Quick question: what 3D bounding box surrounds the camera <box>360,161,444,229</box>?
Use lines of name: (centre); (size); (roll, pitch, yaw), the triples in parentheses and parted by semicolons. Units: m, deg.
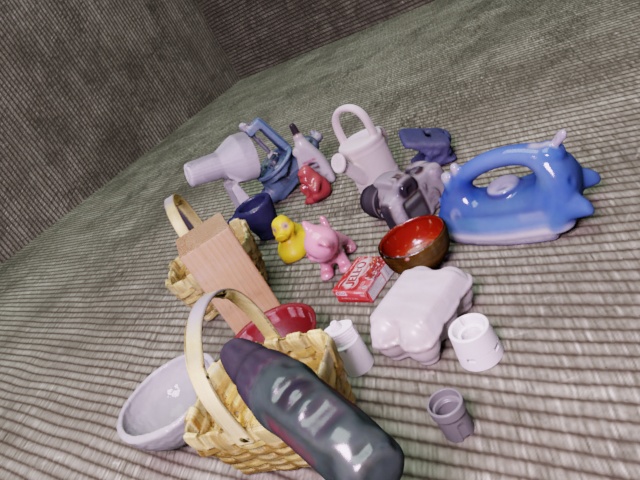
camera: (0.143, -0.088, 1.060); (0.143, 0.101, 0.136); (-41, 27, -22)

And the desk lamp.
desk lamp: (-0.221, -0.130, 1.402); (0.203, 0.214, 0.117); (-39, 26, -18)

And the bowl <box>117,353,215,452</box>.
bowl: (-0.208, 0.250, 0.844); (0.167, 0.075, 0.167); (-24, 26, 13)

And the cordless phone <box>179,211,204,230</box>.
cordless phone: (-0.271, -0.019, 1.283); (0.094, 0.185, 0.147); (-41, 27, -21)

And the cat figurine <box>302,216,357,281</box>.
cat figurine: (0.009, 0.004, 1.015); (0.067, 0.118, 0.128); (-22, 26, 18)

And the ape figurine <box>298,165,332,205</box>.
ape figurine: (-0.020, -0.133, 1.332); (0.076, 0.092, 0.077); (-29, 25, 3)

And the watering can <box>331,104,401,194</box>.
watering can: (0.088, -0.193, 1.204); (0.100, 0.194, 0.173); (-18, 28, 25)

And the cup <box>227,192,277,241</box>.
cup: (-0.141, -0.037, 1.283); (0.118, 0.095, 0.091); (-36, 26, -12)

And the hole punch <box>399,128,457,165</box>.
hole punch: (0.224, -0.202, 1.197); (0.101, 0.091, 0.108); (-24, 26, 13)

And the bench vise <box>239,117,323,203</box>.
bench vise: (-0.101, -0.231, 1.451); (0.121, 0.220, 0.208); (3, 41, 50)

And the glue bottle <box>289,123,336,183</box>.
glue bottle: (-0.030, -0.205, 1.381); (0.078, 0.173, 0.037); (-24, 26, 12)

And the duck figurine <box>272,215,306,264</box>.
duck figurine: (-0.064, -0.013, 1.165); (0.077, 0.086, 0.104); (-21, 27, 20)

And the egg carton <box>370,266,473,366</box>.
egg carton: (0.136, 0.095, 0.763); (0.107, 0.069, 0.150); (-2, 37, 46)

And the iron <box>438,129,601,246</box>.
iron: (0.267, -0.077, 0.856); (0.257, 0.142, 0.119); (-9, 32, 38)

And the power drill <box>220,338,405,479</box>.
power drill: (0.005, 0.199, 0.546); (0.076, 0.209, 0.228); (-42, 27, -23)
